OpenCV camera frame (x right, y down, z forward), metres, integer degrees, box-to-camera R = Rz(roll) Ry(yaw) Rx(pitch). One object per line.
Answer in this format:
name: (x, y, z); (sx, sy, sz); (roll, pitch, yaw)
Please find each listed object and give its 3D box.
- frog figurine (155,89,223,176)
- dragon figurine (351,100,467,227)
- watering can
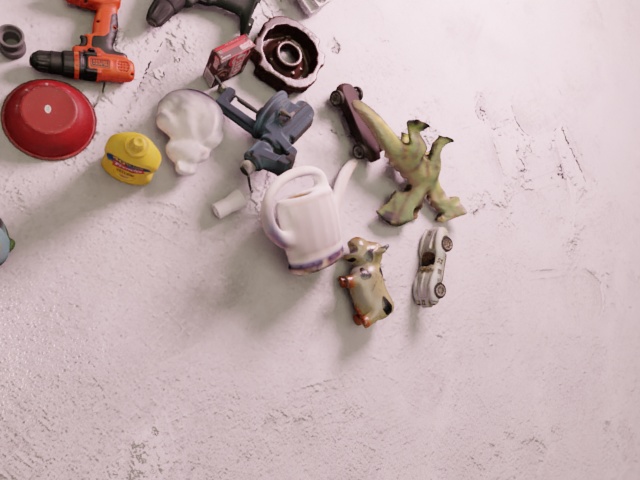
frog figurine: (-0.263, -0.214, 1.024); (0.136, 0.121, 0.162); (28, 57, -40)
dragon figurine: (0.206, -0.152, 1.241); (0.408, 0.122, 0.244); (19, 82, -28)
watering can: (0.003, -0.056, 1.119); (0.352, 0.104, 0.222); (-25, 107, -48)
